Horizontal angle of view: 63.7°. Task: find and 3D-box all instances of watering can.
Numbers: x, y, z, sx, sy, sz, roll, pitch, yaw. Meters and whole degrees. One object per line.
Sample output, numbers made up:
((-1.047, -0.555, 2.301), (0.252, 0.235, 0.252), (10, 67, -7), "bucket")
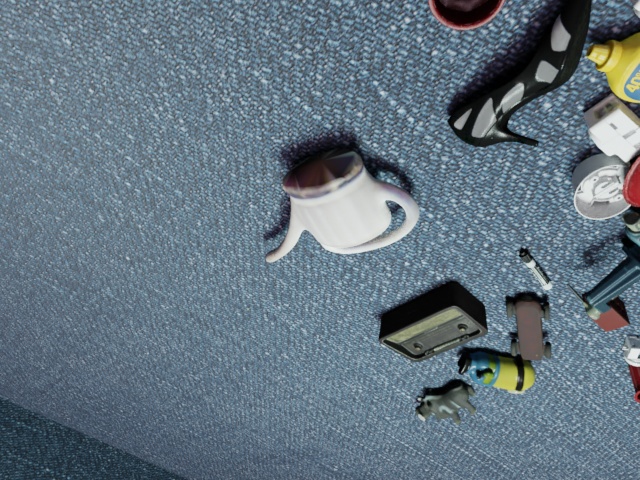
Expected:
((0.003, -0.048, 0.952), (0.346, 0.106, 0.220), (-13, 130, 25), "watering can")
